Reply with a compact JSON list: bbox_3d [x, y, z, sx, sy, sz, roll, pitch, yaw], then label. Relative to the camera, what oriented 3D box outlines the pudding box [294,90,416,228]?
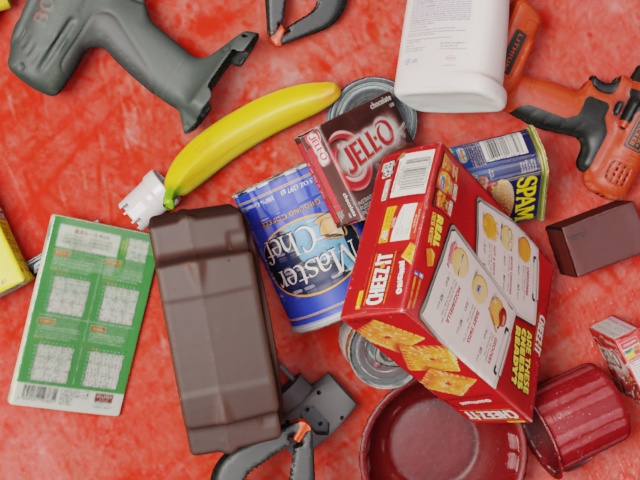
[{"bbox_3d":[0.039,-0.072,0.948,0.113,0.039,0.090,-33,100,-47],"label":"pudding box"}]

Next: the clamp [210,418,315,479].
[{"bbox_3d":[-0.077,0.244,0.930,0.164,0.036,0.210,26,87,-4],"label":"clamp"}]

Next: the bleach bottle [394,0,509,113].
[{"bbox_3d":[0.134,-0.245,0.976,0.103,0.068,0.251,4,79,32],"label":"bleach bottle"}]

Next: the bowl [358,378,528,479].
[{"bbox_3d":[0.114,0.201,1.024,0.162,0.055,0.162,0,93,-4],"label":"bowl"}]

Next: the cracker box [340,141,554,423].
[{"bbox_3d":[0.118,0.044,0.928,0.213,0.072,0.164,41,53,-39],"label":"cracker box"}]

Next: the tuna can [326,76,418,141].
[{"bbox_3d":[0.049,-0.112,1.014,0.086,0.034,0.086,0,95,-4],"label":"tuna can"}]

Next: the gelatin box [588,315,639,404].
[{"bbox_3d":[0.294,0.115,1.017,0.030,0.089,0.073,-27,95,0],"label":"gelatin box"}]

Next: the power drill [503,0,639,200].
[{"bbox_3d":[0.251,-0.154,1.015,0.187,0.057,0.184,27,91,-5],"label":"power drill"}]

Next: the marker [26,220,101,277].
[{"bbox_3d":[-0.257,0.019,1.005,0.121,0.020,0.020,-30,95,-3],"label":"marker"}]

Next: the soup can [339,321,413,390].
[{"bbox_3d":[0.055,0.096,0.991,0.068,0.102,0.068,0,93,-4],"label":"soup can"}]

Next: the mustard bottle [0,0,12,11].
[{"bbox_3d":[-0.358,-0.206,0.966,0.191,0.058,0.096,-19,94,-3],"label":"mustard bottle"}]

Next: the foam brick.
[{"bbox_3d":[0.267,-0.002,1.028,0.078,0.051,0.053,-19,93,-3],"label":"foam brick"}]

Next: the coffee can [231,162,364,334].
[{"bbox_3d":[-0.006,0.001,0.981,0.103,0.103,0.140,-25,94,-3],"label":"coffee can"}]

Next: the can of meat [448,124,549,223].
[{"bbox_3d":[0.162,-0.053,0.994,0.084,0.102,0.057,-13,56,-1],"label":"can of meat"}]

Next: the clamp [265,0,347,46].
[{"bbox_3d":[-0.005,-0.263,0.999,0.120,0.039,0.171,41,89,-3],"label":"clamp"}]

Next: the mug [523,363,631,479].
[{"bbox_3d":[0.243,0.178,1.024,0.081,0.093,0.117,-24,125,-8],"label":"mug"}]

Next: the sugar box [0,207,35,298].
[{"bbox_3d":[-0.341,-0.022,0.973,0.093,0.048,0.176,-26,89,-2],"label":"sugar box"}]

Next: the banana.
[{"bbox_3d":[-0.072,-0.093,0.992,0.197,0.070,0.037,-37,134,-10],"label":"banana"}]
